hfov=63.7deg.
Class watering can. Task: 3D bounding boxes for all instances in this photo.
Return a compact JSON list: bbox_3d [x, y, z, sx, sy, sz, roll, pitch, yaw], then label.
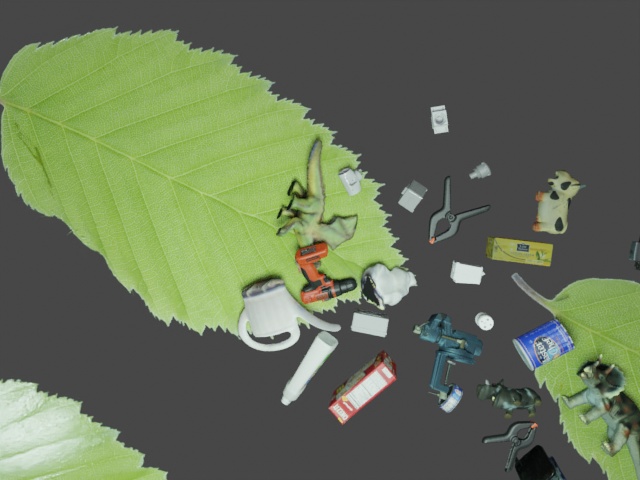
[{"bbox_3d":[-0.115,0.223,1.603,0.345,0.104,0.224,-17,90,22],"label":"watering can"}]

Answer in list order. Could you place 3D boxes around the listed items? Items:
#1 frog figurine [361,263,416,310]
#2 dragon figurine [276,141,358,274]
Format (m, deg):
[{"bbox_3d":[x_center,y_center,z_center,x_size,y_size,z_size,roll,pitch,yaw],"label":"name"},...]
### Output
[{"bbox_3d":[0.211,0.132,1.601,0.161,0.120,0.138,-26,78,-30],"label":"frog figurine"},{"bbox_3d":[0.005,-0.082,1.625,0.242,0.123,0.409,25,95,-12],"label":"dragon figurine"}]
